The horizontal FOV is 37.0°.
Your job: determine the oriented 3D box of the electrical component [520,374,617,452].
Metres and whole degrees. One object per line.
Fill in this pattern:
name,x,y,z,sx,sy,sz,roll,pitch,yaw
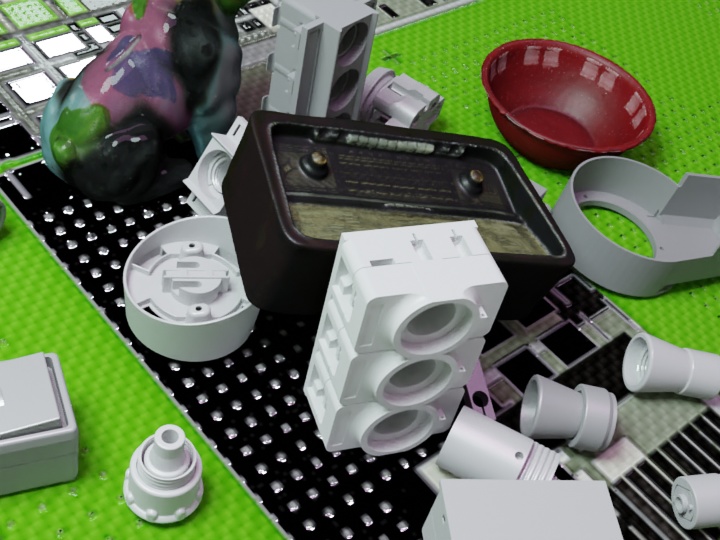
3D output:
electrical component,0.142,0.098,0.736,0.055,0.045,0.045,12,45,-5

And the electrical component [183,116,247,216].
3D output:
electrical component,-0.091,-0.070,0.815,0.042,0.081,0.064,46,23,25

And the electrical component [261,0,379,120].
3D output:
electrical component,-0.033,-0.151,0.824,0.063,0.121,0.079,36,48,22

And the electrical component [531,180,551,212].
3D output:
electrical component,0.116,-0.051,0.874,0.066,0.048,0.055,32,40,15

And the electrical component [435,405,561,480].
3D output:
electrical component,0.094,0.125,0.698,0.081,0.043,0.043,26,46,10

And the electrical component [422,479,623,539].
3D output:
electrical component,0.103,0.214,0.603,0.105,0.060,0.186,3,46,-13

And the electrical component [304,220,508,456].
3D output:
electrical component,0.026,0.047,0.678,0.089,0.150,0.061,-6,48,-21

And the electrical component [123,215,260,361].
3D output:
electrical component,-0.112,0.012,0.735,0.099,0.064,0.099,8,45,-9

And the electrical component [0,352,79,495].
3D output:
electrical component,-0.218,0.092,0.631,0.096,0.061,0.061,-9,50,-23

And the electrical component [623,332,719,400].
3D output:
electrical component,0.232,0.073,0.789,0.065,0.044,0.044,12,45,-11

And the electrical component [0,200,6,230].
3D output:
electrical component,-0.281,-0.042,0.748,0.047,0.055,0.055,37,49,15

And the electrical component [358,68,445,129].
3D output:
electrical component,0.028,-0.138,0.924,0.057,0.058,0.078,34,48,13

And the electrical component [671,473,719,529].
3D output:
electrical component,0.242,0.152,0.716,0.065,0.044,0.044,-3,48,-12

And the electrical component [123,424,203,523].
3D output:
electrical component,-0.115,0.116,0.636,0.048,0.062,0.048,8,45,-8
